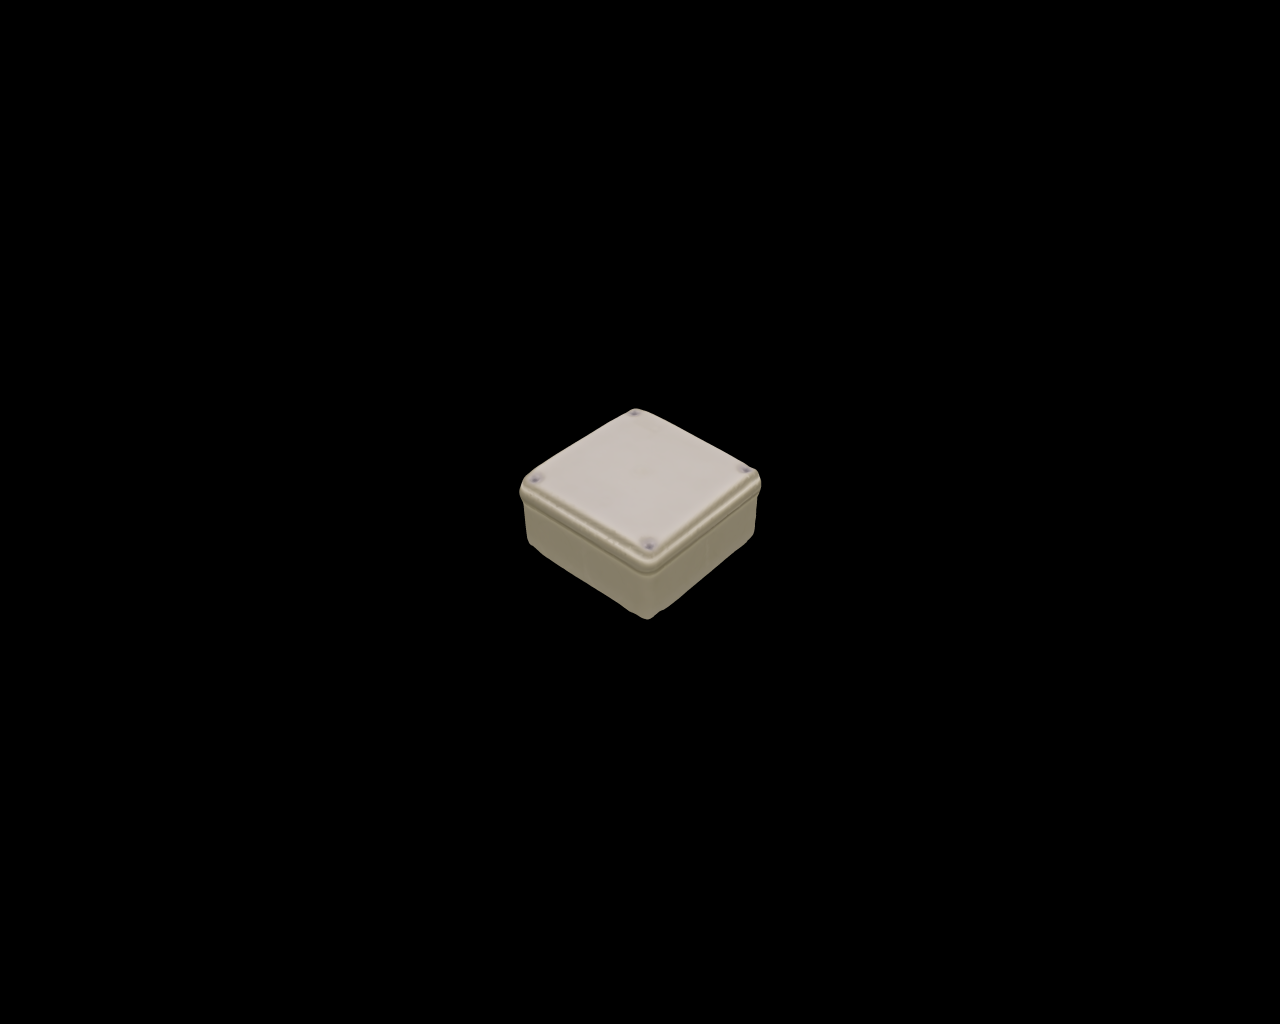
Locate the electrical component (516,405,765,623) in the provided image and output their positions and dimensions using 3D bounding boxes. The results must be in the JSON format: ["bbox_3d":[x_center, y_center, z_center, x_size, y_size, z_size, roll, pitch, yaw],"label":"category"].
[{"bbox_3d":[0.001,-0.003,0.650,0.109,0.056,0.109,31,49,31],"label":"electrical component"}]
